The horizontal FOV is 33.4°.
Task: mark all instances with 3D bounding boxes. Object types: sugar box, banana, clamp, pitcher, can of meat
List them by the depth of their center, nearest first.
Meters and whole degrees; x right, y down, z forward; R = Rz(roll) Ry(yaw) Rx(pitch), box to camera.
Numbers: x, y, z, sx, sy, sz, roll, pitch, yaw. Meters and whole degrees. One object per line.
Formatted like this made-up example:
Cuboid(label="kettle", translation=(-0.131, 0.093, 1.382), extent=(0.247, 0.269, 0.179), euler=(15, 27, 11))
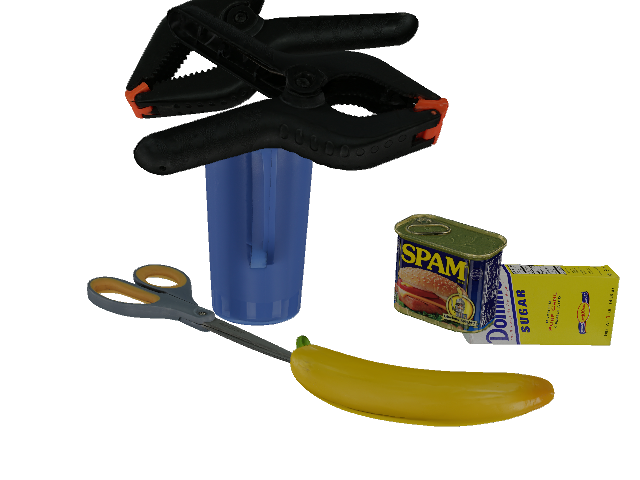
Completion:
Cuboid(label="clamp", translation=(-0.019, -0.070, 0.589), extent=(0.171, 0.120, 0.039), euler=(13, -31, 5))
Cuboid(label="banana", translation=(0.054, 0.095, 0.725), extent=(0.198, 0.037, 0.069), euler=(10, 35, 27))
Cuboid(label="clamp", translation=(-0.045, -0.150, 0.778), extent=(0.165, 0.210, 0.036), euler=(44, -11, 23))
Cuboid(label="can of meat", translation=(0.117, 0.031, 0.989), extent=(0.102, 0.084, 0.057), euler=(18, 29, 33))
Cuboid(label="pitcher", translation=(-0.074, -0.025, 1.261), extent=(0.145, 0.243, 0.148), euler=(13, 18, 37))
Cuboid(label="sugar box", translation=(0.262, 0.077, 1.281), extent=(0.176, 0.093, 0.048), euler=(0, 18, -6))

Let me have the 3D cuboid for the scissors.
Cuboid(label="scissors", translation=(-0.096, 0.056, 0.884), extent=(0.202, 0.016, 0.096), euler=(13, 24, 17))
